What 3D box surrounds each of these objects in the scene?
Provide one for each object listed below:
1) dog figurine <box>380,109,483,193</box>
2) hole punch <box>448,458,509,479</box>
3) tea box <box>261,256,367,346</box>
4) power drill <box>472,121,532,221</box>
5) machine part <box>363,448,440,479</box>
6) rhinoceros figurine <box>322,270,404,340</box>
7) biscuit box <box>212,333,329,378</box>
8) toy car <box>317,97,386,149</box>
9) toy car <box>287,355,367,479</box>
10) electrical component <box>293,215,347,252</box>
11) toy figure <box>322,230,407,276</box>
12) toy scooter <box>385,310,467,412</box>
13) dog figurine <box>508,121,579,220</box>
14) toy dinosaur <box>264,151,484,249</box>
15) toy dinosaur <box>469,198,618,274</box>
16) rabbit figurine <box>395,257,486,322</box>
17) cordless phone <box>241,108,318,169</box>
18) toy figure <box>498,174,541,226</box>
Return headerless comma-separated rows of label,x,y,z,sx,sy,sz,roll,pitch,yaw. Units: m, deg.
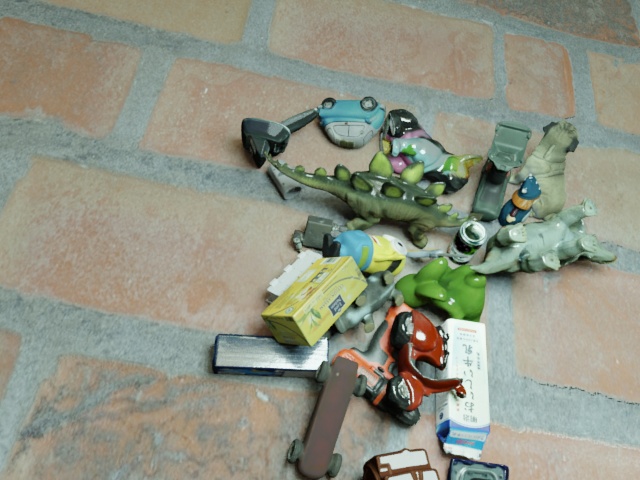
dog figurine,0.252,-0.199,1.226,0.219,0.108,0.191,9,57,-10
hole punch,0.269,0.430,0.890,0.142,0.092,0.115,11,97,-10
tea box,-0.008,0.104,0.939,0.169,0.098,0.068,-43,113,-33
power drill,0.394,-0.170,1.176,0.086,0.207,0.232,20,71,7
machine part,0.124,0.421,0.792,0.087,0.201,0.201,-4,62,-10
rhinoceros figurine,0.065,0.120,1.003,0.190,0.112,0.073,-33,113,-16
biscuit box,-0.088,0.206,0.957,0.203,0.059,0.063,5,61,-8
toy car,0.070,-0.263,1.230,0.162,0.109,0.103,2,77,0
toy car,0.013,0.297,0.906,0.089,0.053,0.202,20,77,-7
electrical component,-0.003,-0.004,1.091,0.102,0.078,0.045,16,35,-8
toy figure,0.088,0.027,1.054,0.180,0.089,0.082,4,50,-29
toy scooter,0.187,0.211,0.924,0.135,0.075,0.184,12,55,-2
dog figurine,0.520,-0.148,1.194,0.121,0.190,0.172,-21,69,-21
toy dinosaur,0.114,-0.089,1.082,0.472,0.198,0.105,8,57,-8
toy dinosaur,0.422,0.015,1.083,0.405,0.192,0.131,-9,75,-18
rabbit figurine,0.226,0.104,1.036,0.170,0.159,0.121,-1,70,6
cordless phone,-0.075,-0.241,1.152,0.184,0.146,0.088,-30,89,-11
toy figure,0.436,-0.082,1.161,0.058,0.154,0.064,7,59,-3
